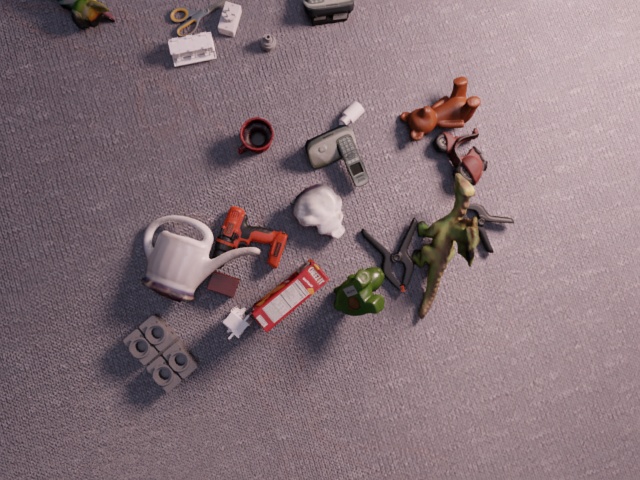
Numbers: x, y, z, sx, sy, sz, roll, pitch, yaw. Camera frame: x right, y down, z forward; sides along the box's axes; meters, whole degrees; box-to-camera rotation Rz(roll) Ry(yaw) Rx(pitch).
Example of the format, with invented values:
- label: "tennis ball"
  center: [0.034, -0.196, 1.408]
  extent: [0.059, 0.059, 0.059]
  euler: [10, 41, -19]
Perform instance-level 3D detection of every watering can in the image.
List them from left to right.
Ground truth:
- label: "watering can"
  center: [-0.344, 0.061, 1.387]
  extent: [0.349, 0.103, 0.225]
  euler: [18, 86, 18]

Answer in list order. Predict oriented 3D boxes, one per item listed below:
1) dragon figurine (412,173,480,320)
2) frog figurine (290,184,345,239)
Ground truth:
- label: "dragon figurine"
  center: [0.353, 0.024, 1.405]
  extent: [0.122, 0.242, 0.412]
  euler: [9, 84, -9]
- label: "frog figurine"
  center: [0.004, -0.073, 1.442]
  extent: [0.139, 0.120, 0.161]
  euler: [-26, 77, -24]
